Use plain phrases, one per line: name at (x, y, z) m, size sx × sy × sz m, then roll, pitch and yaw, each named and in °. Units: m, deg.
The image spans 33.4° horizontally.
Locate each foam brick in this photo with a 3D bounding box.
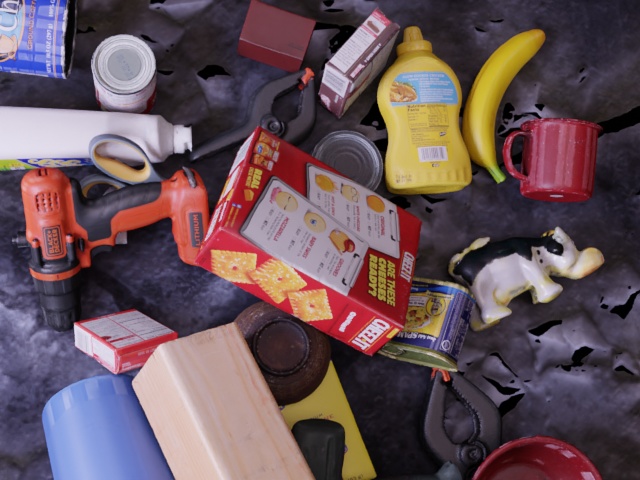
foam brick at (-0.050, -0.229, 1.209) m, size 0.078 × 0.051 × 0.053 m, roll 19°, pitch 78°, yaw -5°

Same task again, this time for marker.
marker at (-0.270, -0.003, 1.151) m, size 0.121 × 0.020 × 0.020 m, roll -3°, pitch 80°, yaw -9°

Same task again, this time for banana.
banana at (0.207, -0.167, 1.246) m, size 0.069 × 0.037 × 0.198 m, roll 23°, pitch 78°, yaw -23°

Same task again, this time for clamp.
clamp at (-0.050, -0.113, 1.195) m, size 0.120 × 0.039 × 0.171 m, roll 44°, pitch 79°, yaw -10°
clamp at (0.156, 0.241, 1.161) m, size 0.164 × 0.036 × 0.210 m, roll -25°, pitch 88°, yaw -12°

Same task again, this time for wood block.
wood block at (-0.086, 0.195, 1.003) m, size 0.090 × 0.091 × 0.206 m, roll -15°, pitch 68°, yaw -36°

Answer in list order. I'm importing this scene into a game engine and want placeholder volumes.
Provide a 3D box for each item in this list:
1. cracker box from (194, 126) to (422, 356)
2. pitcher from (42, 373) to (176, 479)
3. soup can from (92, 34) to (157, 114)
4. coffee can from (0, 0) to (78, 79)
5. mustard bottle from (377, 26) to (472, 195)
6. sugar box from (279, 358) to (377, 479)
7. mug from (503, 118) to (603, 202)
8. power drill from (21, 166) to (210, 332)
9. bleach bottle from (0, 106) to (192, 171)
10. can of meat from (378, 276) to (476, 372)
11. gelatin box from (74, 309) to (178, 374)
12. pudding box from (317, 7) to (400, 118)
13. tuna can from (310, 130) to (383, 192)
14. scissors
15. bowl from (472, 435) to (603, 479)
cracker box at (-0.007, 0.001, 1.111) m, size 0.213 × 0.072 × 0.164 m, roll 29°, pitch 44°, yaw -14°
pitcher at (-0.190, 0.262, 1.039) m, size 0.149 × 0.144 × 0.243 m, roll -39°, pitch 57°, yaw 25°
soup can at (-0.210, -0.173, 1.148) m, size 0.068 × 0.102 × 0.068 m, roll 2°, pitch 79°, yaw -9°
coffee can at (-0.336, -0.231, 1.140) m, size 0.140 × 0.103 × 0.103 m, roll 6°, pitch 79°, yaw -8°
mustard bottle at (0.115, -0.150, 1.215) m, size 0.096 × 0.058 × 0.191 m, roll -4°, pitch 81°, yaw -10°
sugar box at (-0.015, 0.187, 1.141) m, size 0.093 × 0.048 × 0.176 m, roll -21°, pitch 85°, yaw -11°
mug at (0.260, -0.090, 1.208) m, size 0.117 × 0.093 × 0.081 m, roll 8°, pitch 84°, yaw -22°
power drill at (-0.208, 0.004, 1.109) m, size 0.187 × 0.057 × 0.184 m, roll -10°, pitch 121°, yaw -16°
bleach bottle at (-0.261, -0.108, 1.129) m, size 0.250 × 0.103 × 0.068 m, roll -1°, pitch 84°, yaw -9°
can of meat at (0.111, 0.088, 1.154) m, size 0.102 × 0.057 × 0.084 m, roll 8°, pitch 71°, yaw 37°
gelatin box at (-0.199, 0.103, 1.096) m, size 0.073 × 0.089 × 0.030 m, roll -13°, pitch 113°, yaw -39°
pudding box at (0.041, -0.194, 1.184) m, size 0.039 × 0.113 × 0.090 m, roll 39°, pitch 76°, yaw 3°
tuna can at (0.027, -0.080, 1.202) m, size 0.086 × 0.034 × 0.086 m, roll 1°, pitch 80°, yaw -8°
scissors at (-0.174, -0.041, 1.144) m, size 0.096 × 0.016 × 0.201 m, roll -47°, pitch 124°, yaw 10°
bowl at (0.219, 0.284, 1.122) m, size 0.162 × 0.055 × 0.162 m, roll 1°, pitch 87°, yaw -11°
